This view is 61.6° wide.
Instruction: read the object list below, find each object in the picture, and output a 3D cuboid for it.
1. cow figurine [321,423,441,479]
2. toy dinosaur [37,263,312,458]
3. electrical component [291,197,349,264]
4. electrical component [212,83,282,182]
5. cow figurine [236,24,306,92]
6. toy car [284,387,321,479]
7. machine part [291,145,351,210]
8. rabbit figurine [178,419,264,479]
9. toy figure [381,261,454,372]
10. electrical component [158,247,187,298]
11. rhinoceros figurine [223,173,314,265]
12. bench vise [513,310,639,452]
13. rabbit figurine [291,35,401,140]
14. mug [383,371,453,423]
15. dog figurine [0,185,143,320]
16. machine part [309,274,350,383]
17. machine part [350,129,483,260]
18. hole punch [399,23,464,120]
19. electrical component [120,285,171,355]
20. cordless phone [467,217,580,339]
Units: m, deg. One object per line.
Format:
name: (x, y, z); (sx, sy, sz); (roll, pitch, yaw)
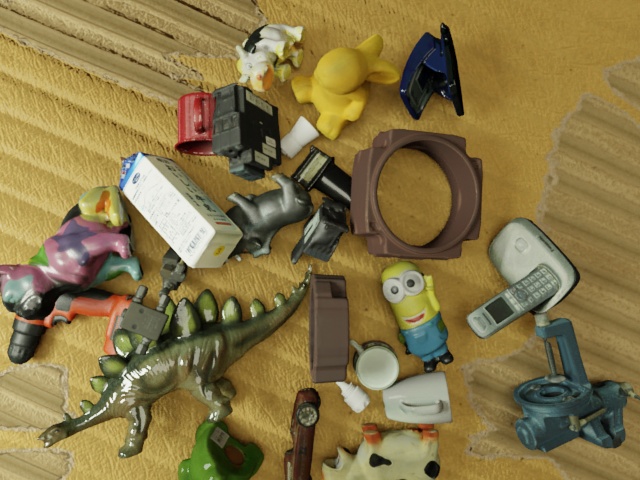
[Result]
cow figurine: (0.099, 0.368, 0.874); (0.195, 0.085, 0.127); (-4, 82, -2)
toy dinosaur: (-0.200, 0.185, 0.842); (0.471, 0.105, 0.198); (-22, 97, -21)
electrical component: (-0.002, -0.003, 0.878); (0.048, 0.075, 0.119); (21, 122, -17)
electrical component: (-0.115, -0.164, 0.852); (0.058, 0.114, 0.134); (-12, 73, 30)
cow figurine: (-0.092, -0.294, 0.854); (0.098, 0.167, 0.068); (17, 132, 11)
toy car: (-0.030, 0.340, 0.868); (0.053, 0.089, 0.202); (7, 90, -1)
machine part: (0.025, -0.094, 0.905); (0.139, 0.039, 0.084); (33, 80, 2)
rabbit figurine: (-0.183, 0.401, 0.846); (0.121, 0.159, 0.170); (35, 104, -10)
toy figure: (0.156, 0.122, 0.882); (0.082, 0.089, 0.180); (-28, 98, -13)
electrical component: (-0.227, 0.041, 0.871); (0.045, 0.102, 0.078); (9, 113, 3)
rhinoceros figurine: (-0.100, -0.030, 0.878); (0.190, 0.073, 0.112); (-31, 85, 9)
bench vise: (0.405, 0.225, 0.865); (0.224, 0.129, 0.240); (-16, 93, -4)
rabbit figurine: (0.043, -0.246, 0.842); (0.162, 0.173, 0.122); (-25, 85, 3)
mug: (0.156, 0.263, 0.868); (0.107, 0.109, 0.080); (-10, 94, 12)
dog figurine: (-0.398, 0.020, 0.822); (0.219, 0.108, 0.191); (-15, 64, -16)
machine part: (0.013, 0.135, 0.836); (0.056, 0.179, 0.179); (0, 89, -3)
machine part: (0.155, -0.069, 0.860); (0.201, 0.087, 0.201); (4, 87, -15)
hole punch: (0.181, -0.263, 0.871); (0.092, 0.142, 0.115); (-6, 74, 24)
electrical component: (-0.256, 0.116, 0.779); (0.063, 0.021, 0.094); (23, 78, -9)
cordless phone: (0.300, 0.066, 0.866); (0.184, 0.088, 0.147); (-34, 57, 2)
